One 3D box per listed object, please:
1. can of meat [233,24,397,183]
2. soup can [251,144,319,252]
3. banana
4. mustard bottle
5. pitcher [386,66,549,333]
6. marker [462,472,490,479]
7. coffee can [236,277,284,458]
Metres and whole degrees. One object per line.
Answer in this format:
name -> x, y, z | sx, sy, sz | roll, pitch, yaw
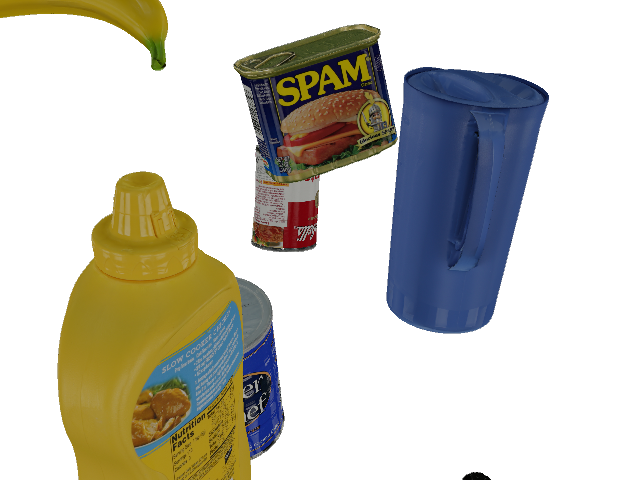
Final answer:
can of meat -> -0.001, -0.096, 0.752 | 0.102, 0.084, 0.057 | -20, 23, -14
soup can -> -0.036, -0.046, 1.094 | 0.068, 0.102, 0.068 | 3, 14, -1
banana -> -0.193, -0.182, 0.820 | 0.198, 0.069, 0.037 | 15, -38, 19
mustard bottle -> -0.068, 0.061, 0.449 | 0.058, 0.192, 0.096 | 16, 33, 26
pitcher -> 0.131, -0.033, 1.011 | 0.145, 0.243, 0.148 | 24, 29, 35
marker -> 0.094, 0.192, 0.677 | 0.020, 0.121, 0.020 | 1, 36, -1
coffee can -> -0.088, 0.117, 0.958 | 0.103, 0.140, 0.103 | -3, 40, 2
